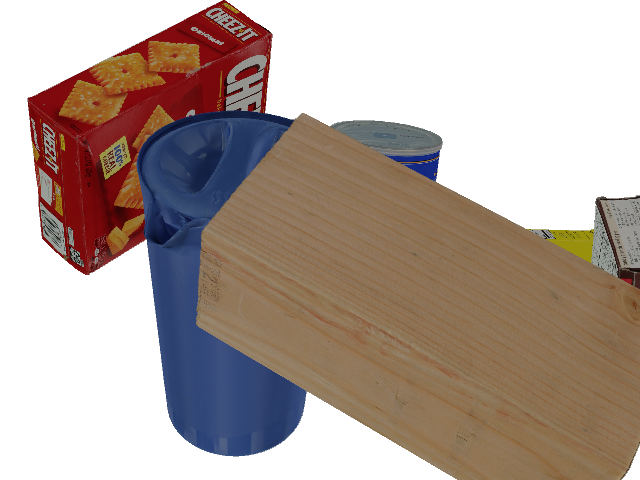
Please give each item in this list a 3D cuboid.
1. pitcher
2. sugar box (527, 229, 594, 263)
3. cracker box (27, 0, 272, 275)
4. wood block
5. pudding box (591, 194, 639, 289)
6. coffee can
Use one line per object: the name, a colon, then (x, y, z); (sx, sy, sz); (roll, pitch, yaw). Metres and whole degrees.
pitcher: (-0.053, 0.033, 0.777); (0.149, 0.243, 0.145); (-4, 38, -10)
sugar box: (0.252, 0.034, 1.301); (0.176, 0.093, 0.048); (-1, 21, -9)
cracker box: (-0.140, -0.088, 0.919); (0.072, 0.164, 0.213); (38, 53, 24)
wood block: (0.052, 0.039, 0.508); (0.206, 0.090, 0.090); (29, -34, 12)
pudding box: (0.209, 0.032, 0.724); (0.039, 0.090, 0.113); (0, 27, 4)
coffee can: (0.051, -0.029, 0.970); (0.103, 0.140, 0.103); (5, 19, -2)
